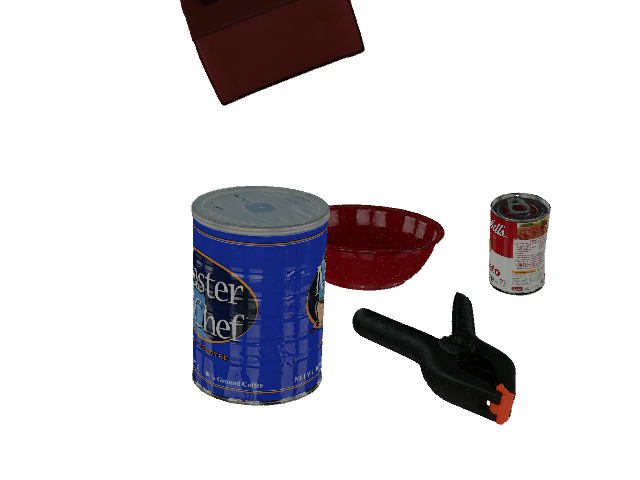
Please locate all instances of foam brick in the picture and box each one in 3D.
[{"bbox_3d":[-0.026,-0.113,0.523,0.078,0.053,0.051,-21,-32,4],"label":"foam brick"}]

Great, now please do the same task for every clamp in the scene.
[{"bbox_3d":[0.121,0.096,0.928,0.120,0.039,0.172,-19,38,-29],"label":"clamp"}]

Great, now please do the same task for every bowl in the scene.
[{"bbox_3d":[0.045,0.010,1.093,0.162,0.055,0.162,2,17,-1],"label":"bowl"}]

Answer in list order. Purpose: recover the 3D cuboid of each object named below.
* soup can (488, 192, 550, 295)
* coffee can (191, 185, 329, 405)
[{"bbox_3d":[0.232,0.004,1.247,0.068,0.102,0.068,-3,30,1],"label":"soup can"},{"bbox_3d":[-0.047,0.039,0.812,0.103,0.140,0.103,2,19,-1],"label":"coffee can"}]
